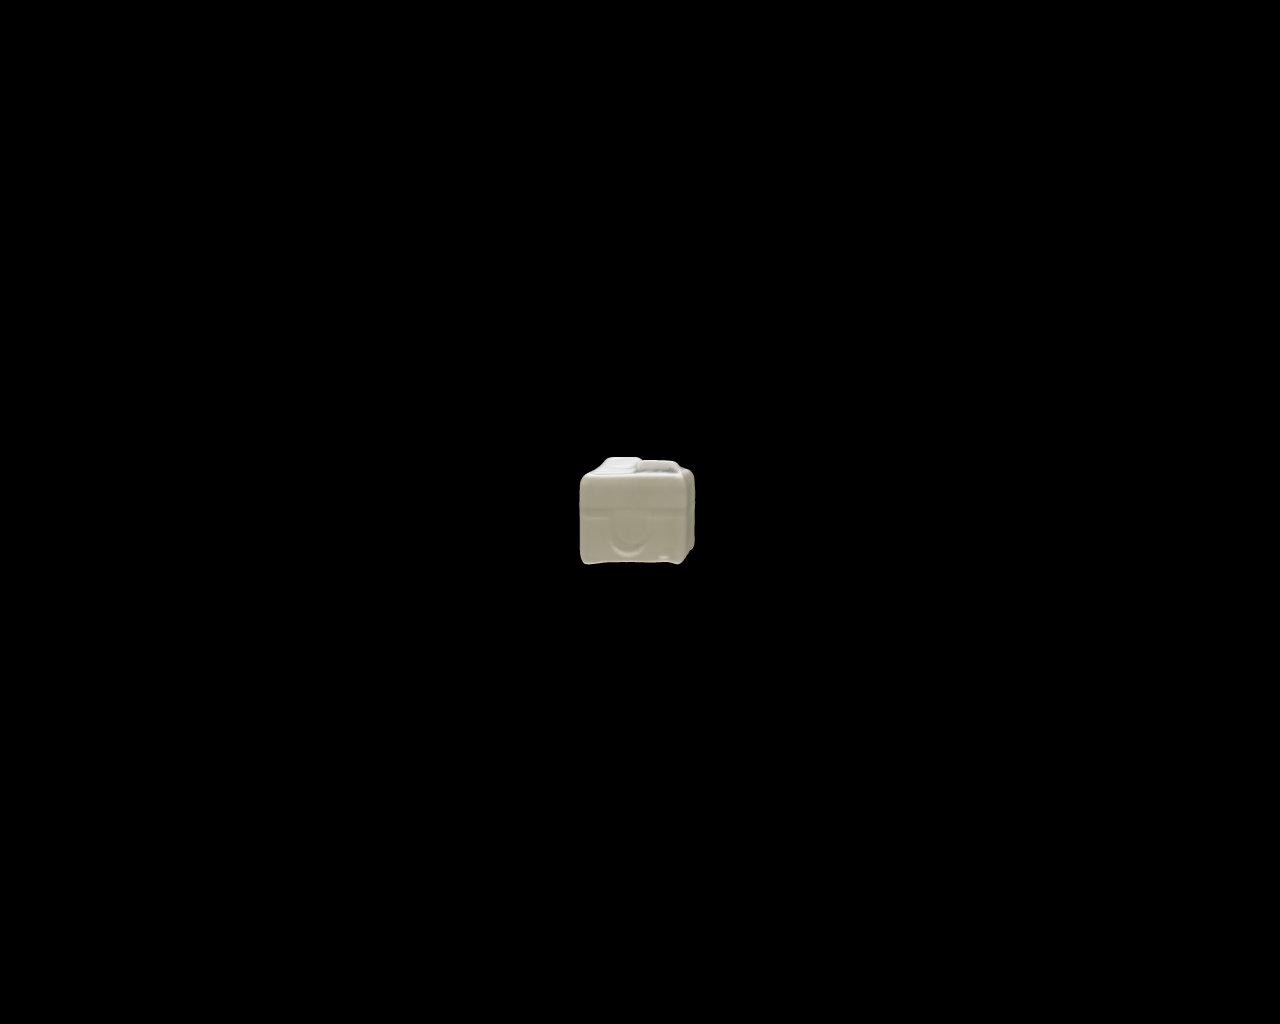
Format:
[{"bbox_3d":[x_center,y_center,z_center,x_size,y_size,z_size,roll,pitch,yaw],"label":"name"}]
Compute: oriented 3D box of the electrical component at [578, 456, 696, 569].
[{"bbox_3d":[0.001,-0.003,0.650,0.062,0.061,0.096,1,5,7],"label":"electrical component"}]
